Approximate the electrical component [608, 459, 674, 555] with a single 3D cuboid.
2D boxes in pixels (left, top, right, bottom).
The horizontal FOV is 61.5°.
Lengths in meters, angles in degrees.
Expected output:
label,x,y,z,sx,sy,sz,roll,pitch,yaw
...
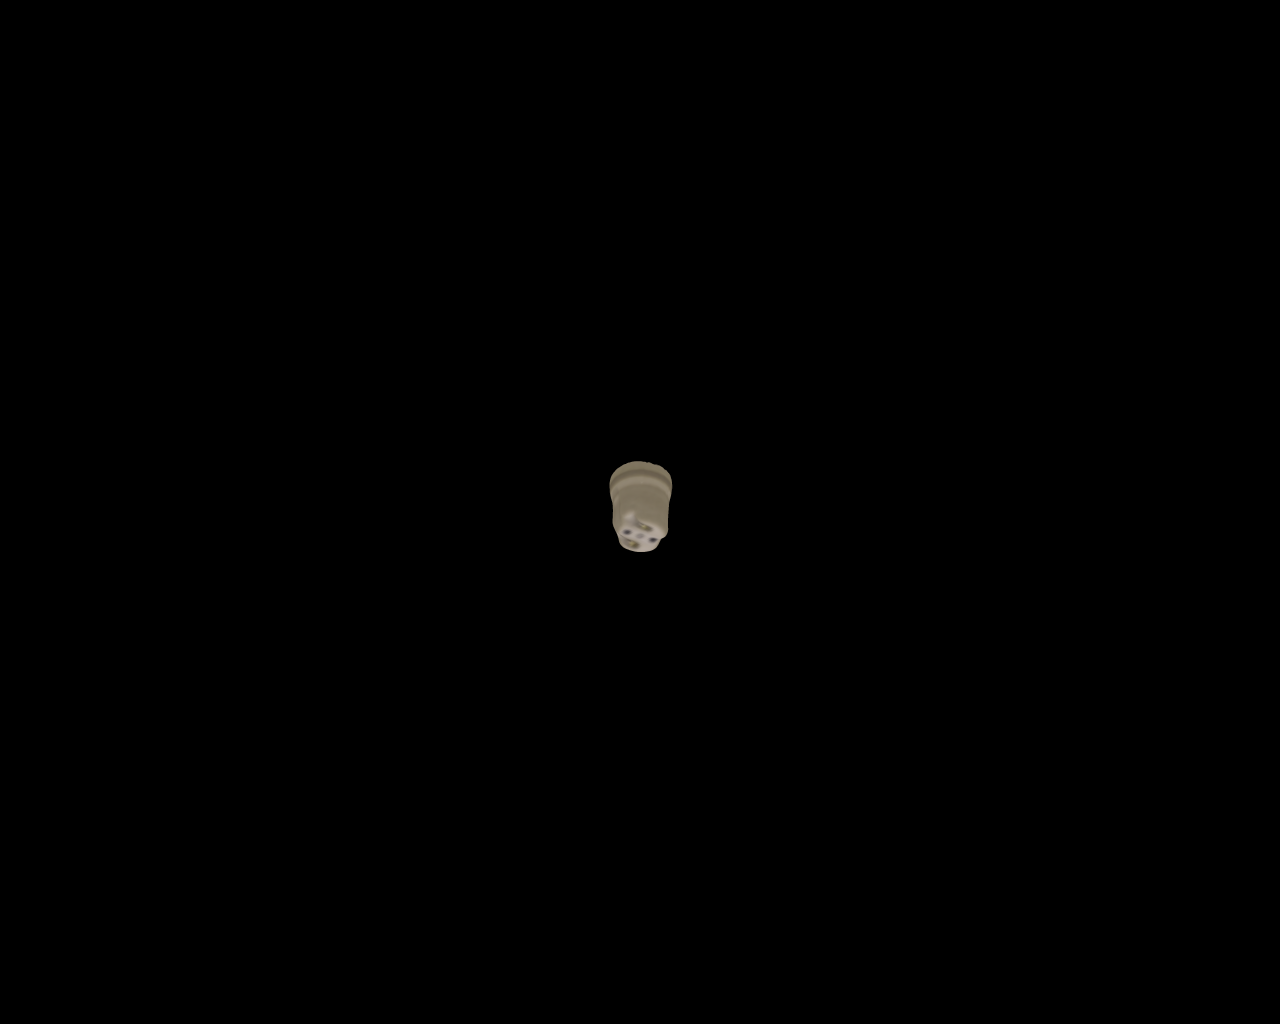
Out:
label,x,y,z,sx,sy,sz,roll,pitch,yaw
electrical component,0.001,-0.003,0.650,0.040,0.046,0.040,0,-38,0
